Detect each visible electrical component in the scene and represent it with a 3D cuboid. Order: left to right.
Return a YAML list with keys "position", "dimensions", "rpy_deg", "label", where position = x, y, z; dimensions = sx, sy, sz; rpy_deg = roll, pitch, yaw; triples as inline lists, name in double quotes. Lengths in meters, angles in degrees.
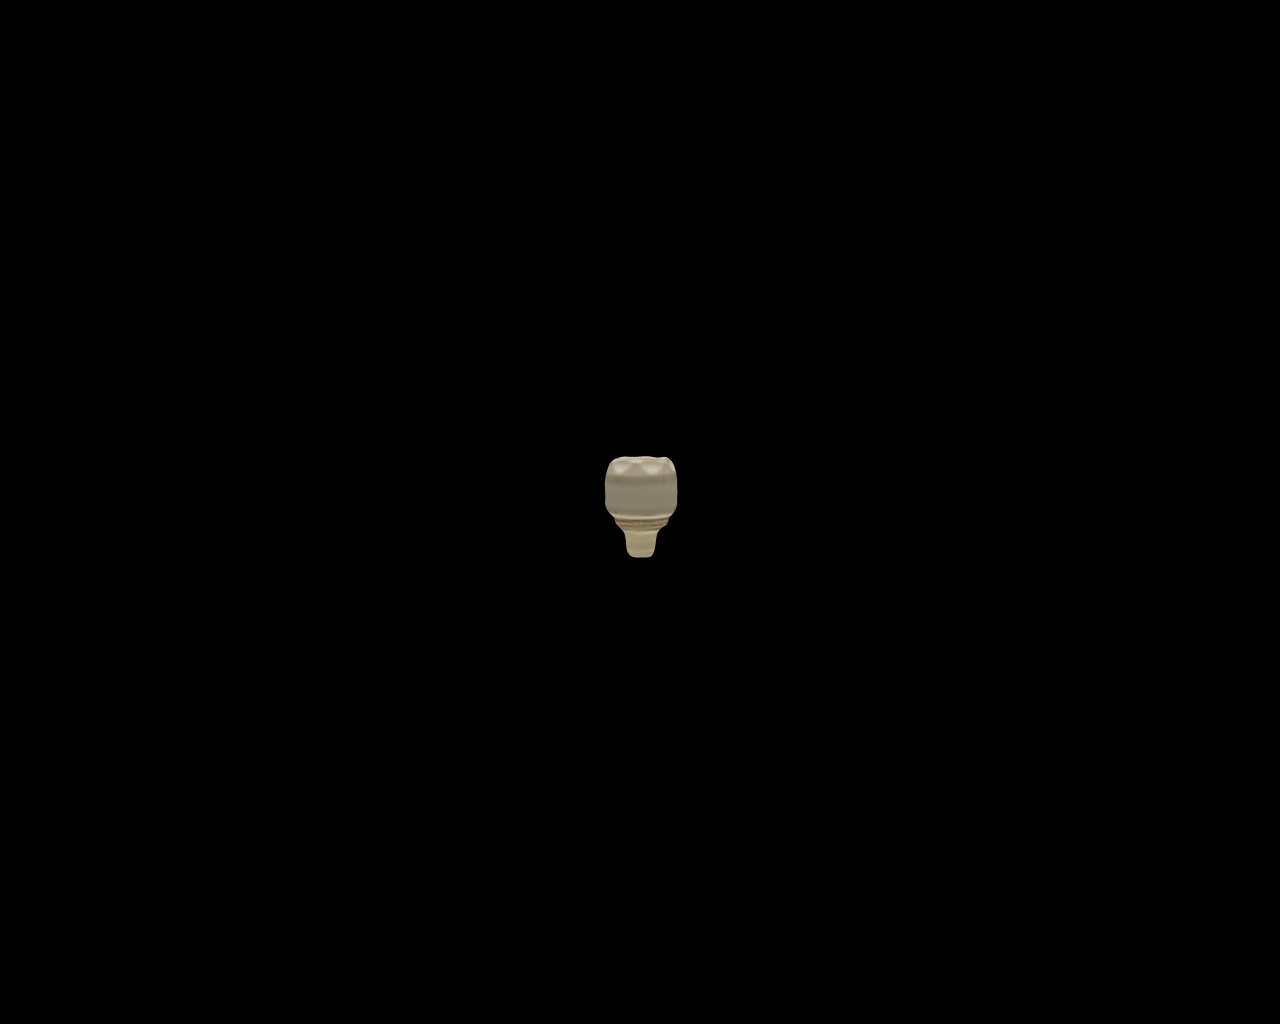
- position: [0.001, -0.003, 0.650]
  dimensions: [0.043, 0.062, 0.043]
  rpy_deg: [0, 7, 0]
  label: "electrical component"
